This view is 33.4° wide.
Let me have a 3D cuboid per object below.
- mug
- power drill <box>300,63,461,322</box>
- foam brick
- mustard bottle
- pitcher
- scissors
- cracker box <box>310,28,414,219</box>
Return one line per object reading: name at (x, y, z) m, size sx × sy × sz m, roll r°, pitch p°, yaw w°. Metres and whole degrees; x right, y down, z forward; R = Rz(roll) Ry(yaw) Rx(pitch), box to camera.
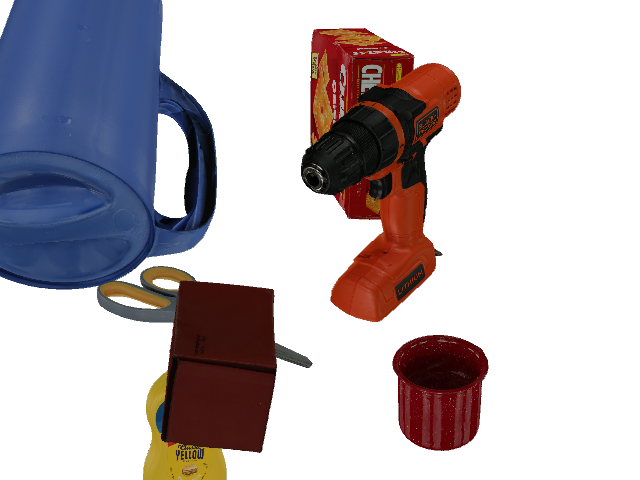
mug at (0.126, 0.148, 1.068) m, size 0.093 × 0.081 × 0.117 m, roll 22°, pitch 39°, yaw 35°
power drill at (0.047, -0.030, 0.845) m, size 0.057 × 0.188 × 0.184 m, roll 25°, pitch 42°, yaw 28°
foam brick at (-0.052, 0.062, 0.549) m, size 0.053 × 0.051 × 0.078 m, roll 7°, pitch 26°, yaw -7°
mustard bottle at (-0.154, 0.206, 1.237) m, size 0.096 × 0.192 × 0.058 m, roll 0°, pitch 15°, yaw -16°
pitcher at (-0.162, -0.093, 0.746) m, size 0.145 × 0.243 × 0.149 m, roll -17°, pitch -43°, yaw 19°
scissors at (-0.090, 0.060, 0.902) m, size 0.202 × 0.016 × 0.096 m, roll 13°, pitch 26°, yaw 13°
cracker box at (0.038, -0.130, 1.127) m, size 0.072 × 0.164 × 0.214 m, roll -3°, pitch 19°, yaw -9°
